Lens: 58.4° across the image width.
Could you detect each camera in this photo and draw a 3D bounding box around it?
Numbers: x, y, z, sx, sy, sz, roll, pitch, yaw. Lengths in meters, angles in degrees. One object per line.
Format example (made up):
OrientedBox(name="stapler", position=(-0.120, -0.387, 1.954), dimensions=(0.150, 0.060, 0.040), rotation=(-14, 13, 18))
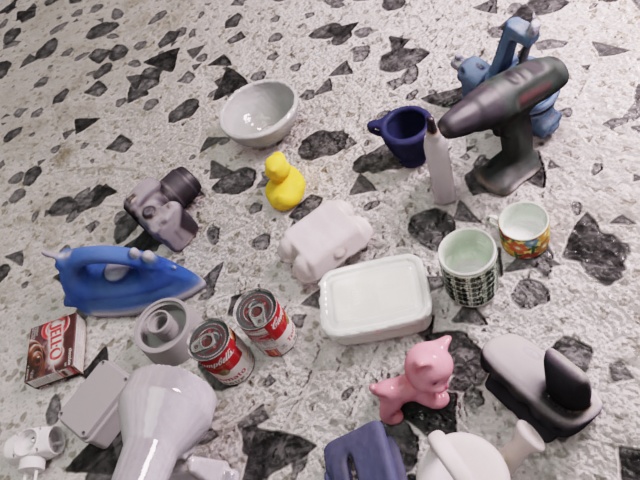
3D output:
OrientedBox(name="camera", position=(-0.286, -0.074, 1.079), dimensions=(0.142, 0.101, 0.137), rotation=(32, 71, 34))

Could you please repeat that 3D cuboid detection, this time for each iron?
OrientedBox(name="iron", position=(-0.339, 0.050, 0.984), dimensions=(0.257, 0.142, 0.118), rotation=(-5, 55, 16))

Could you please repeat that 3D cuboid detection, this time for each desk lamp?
OrientedBox(name="desk lamp", position=(-0.183, 0.287, 0.717), dimensions=(0.117, 0.214, 0.203), rotation=(-8, 54, 14))

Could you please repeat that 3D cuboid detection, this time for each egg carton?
OrientedBox(name="egg carton", position=(0.009, 0.003, 0.943), dimensions=(0.150, 0.070, 0.107), rotation=(-38, 53, -9))

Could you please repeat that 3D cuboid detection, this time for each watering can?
OrientedBox(name="watering can", position=(0.162, 0.260, 0.629), dimensions=(0.100, 0.194, 0.173), rotation=(31, 70, 34))

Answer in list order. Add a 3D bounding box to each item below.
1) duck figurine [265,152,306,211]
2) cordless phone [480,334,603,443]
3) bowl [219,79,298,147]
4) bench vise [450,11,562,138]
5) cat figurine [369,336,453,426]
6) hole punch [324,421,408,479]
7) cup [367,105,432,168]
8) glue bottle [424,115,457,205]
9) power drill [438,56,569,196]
OrientedBox(name="duck figurine", position=(-0.073, -0.113, 1.042), dimensions=(0.077, 0.086, 0.104), rotation=(-10, 54, 13))
OrientedBox(name="cordless phone", position=(0.260, 0.151, 0.678), dimensions=(0.094, 0.185, 0.147), rotation=(-43, 54, -12))
OrientedBox(name="bowl", position=(-0.115, -0.242, 1.155), dimensions=(0.167, 0.075, 0.167), rotation=(-9, 54, 13))
OrientedBox(name="bench vise", position=(0.296, -0.275, 0.944), dimensions=(0.206, 0.220, 0.121), rotation=(17, 63, 28))
OrientedBox(name="cat figurine", position=(0.123, 0.179, 0.749), dimensions=(0.128, 0.118, 0.067), rotation=(-23, 52, 3))
OrientedBox(name="hole punch", position=(0.053, 0.294, 0.709), dimensions=(0.101, 0.091, 0.108), rotation=(-19, 52, 5))
OrientedBox(name="cup", position=(0.144, -0.173, 1.004), dimensions=(0.117, 0.095, 0.092), rotation=(8, 59, 24))
OrientedBox(name="glue bottle", position=(0.186, -0.135, 0.913), dimensions=(0.037, 0.173, 0.078), rotation=(-15, 53, 9))
OrientedBox(name="power drill", position=(0.283, -0.169, 0.881), dimensions=(0.230, 0.209, 0.075), rotation=(-38, 53, -9))
